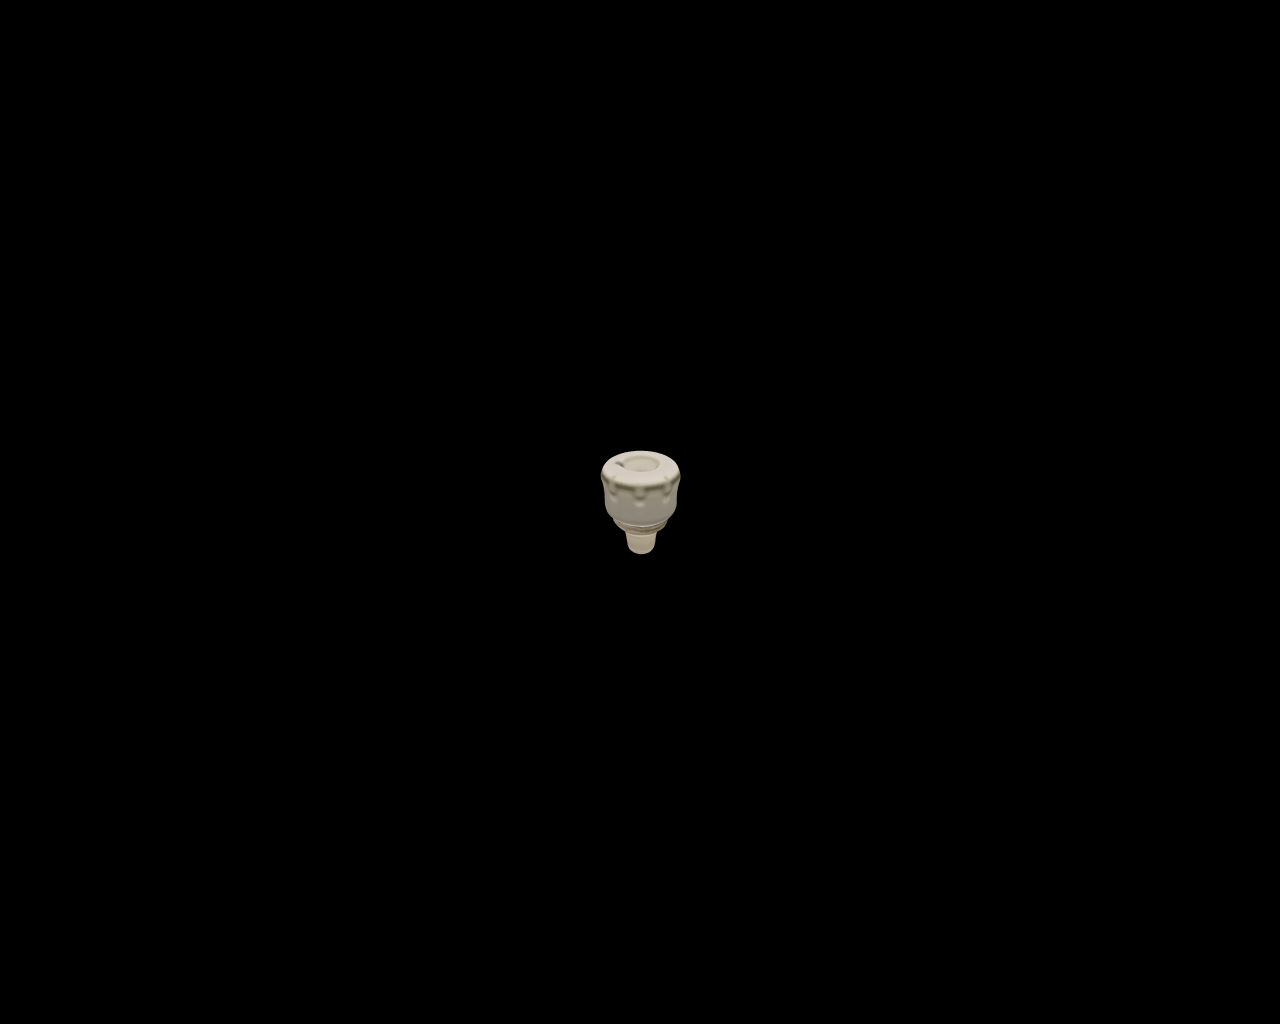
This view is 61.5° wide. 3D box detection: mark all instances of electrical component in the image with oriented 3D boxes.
[{"bbox_3d":[0.001,-0.003,0.650,0.048,0.062,0.048,0,28,0],"label":"electrical component"}]
